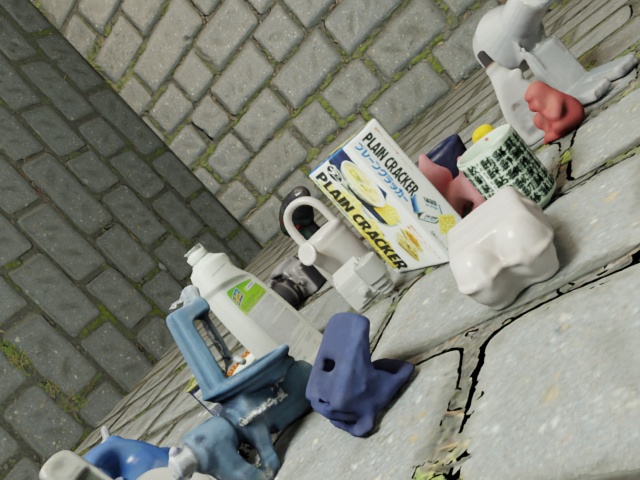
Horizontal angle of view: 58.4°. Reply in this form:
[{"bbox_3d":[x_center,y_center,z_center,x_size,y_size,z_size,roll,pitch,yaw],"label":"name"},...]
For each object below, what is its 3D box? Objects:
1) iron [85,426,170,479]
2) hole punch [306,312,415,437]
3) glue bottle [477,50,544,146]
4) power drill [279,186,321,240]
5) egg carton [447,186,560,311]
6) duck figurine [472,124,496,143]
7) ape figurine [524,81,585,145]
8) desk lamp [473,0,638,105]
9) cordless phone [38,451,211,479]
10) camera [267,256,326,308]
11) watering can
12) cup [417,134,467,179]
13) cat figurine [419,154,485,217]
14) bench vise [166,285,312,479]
[{"bbox_3d":[-0.302,0.370,0.824,0.118,0.141,0.258,-42,7,4],"label":"iron"},{"bbox_3d":[0.027,0.137,0.596,0.101,0.091,0.108,-45,8,-20],"label":"hole punch"},{"bbox_3d":[0.315,-0.240,0.929,0.078,0.173,0.037,-39,8,25],"label":"glue bottle"},{"bbox_3d":[-0.008,-0.017,1.237,0.076,0.208,0.229,-45,7,-18],"label":"power drill"},{"bbox_3d":[0.187,0.005,0.591,0.107,0.069,0.150,-40,7,19],"label":"egg carton"},{"bbox_3d":[0.278,-0.144,0.916,0.077,0.086,0.105,-37,9,38],"label":"duck figurine"},{"bbox_3d":[0.342,-0.197,0.856,0.076,0.092,0.078,-39,8,26],"label":"ape figurine"},{"bbox_3d":[0.369,-0.320,0.945,0.118,0.213,0.203,-43,7,-6],"label":"desk lamp"},{"bbox_3d":[-0.222,0.292,0.668,0.094,0.185,0.147,-41,7,11],"label":"cordless phone"},{"bbox_3d":[-0.082,0.114,1.314,0.137,0.101,0.143,-48,9,-38],"label":"camera"},{"bbox_3d":[0.011,0.003,1.073,0.101,0.194,0.173,-42,7,5],"label":"watering can"},{"bbox_3d":[0.225,-0.117,1.014,0.117,0.095,0.092,-36,10,44],"label":"cup"},{"bbox_3d":[0.198,-0.089,0.900,0.067,0.118,0.127,-47,8,-30],"label":"cat figurine"},{"bbox_3d":[-0.112,0.165,0.669,0.121,0.220,0.208,-39,8,28],"label":"bench vise"}]
